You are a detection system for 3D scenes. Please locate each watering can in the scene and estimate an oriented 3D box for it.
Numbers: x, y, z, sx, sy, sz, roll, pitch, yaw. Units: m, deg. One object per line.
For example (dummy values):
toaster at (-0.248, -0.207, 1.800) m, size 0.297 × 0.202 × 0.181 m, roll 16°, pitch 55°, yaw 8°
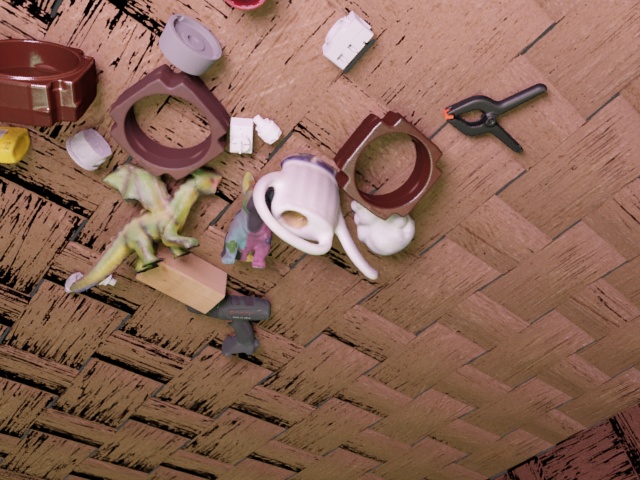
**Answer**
watering can at (0.003, -0.058, 1.144) m, size 0.344 × 0.230 × 0.102 m, roll 30°, pitch 141°, yaw -28°

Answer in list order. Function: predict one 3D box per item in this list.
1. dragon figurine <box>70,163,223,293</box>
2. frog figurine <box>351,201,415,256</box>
dragon figurine at (-0.408, -0.052, 1.162) m, size 0.411 × 0.122 × 0.243 m, roll -20°, pitch 91°, yaw -2°
frog figurine at (0.148, -0.039, 1.237) m, size 0.136 × 0.125 × 0.157 m, roll -13°, pitch 145°, yaw 32°
